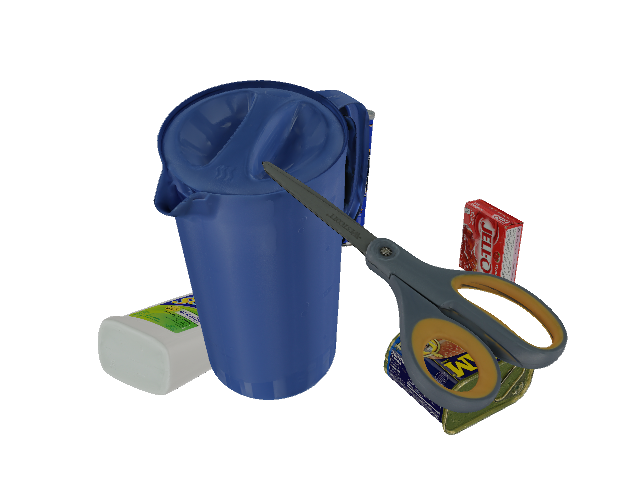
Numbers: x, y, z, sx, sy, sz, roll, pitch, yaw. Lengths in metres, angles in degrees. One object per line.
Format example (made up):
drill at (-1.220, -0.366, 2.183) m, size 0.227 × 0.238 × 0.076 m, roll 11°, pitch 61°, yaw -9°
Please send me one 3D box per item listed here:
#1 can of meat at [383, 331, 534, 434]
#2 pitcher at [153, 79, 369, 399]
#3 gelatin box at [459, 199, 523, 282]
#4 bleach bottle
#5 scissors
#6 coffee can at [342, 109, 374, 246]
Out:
can of meat at (0.117, 0.106, 0.909) m, size 0.101 × 0.057 × 0.084 m, roll -20°, pitch 42°, yaw -31°
pitcher at (-0.036, 0.004, 0.824) m, size 0.149 × 0.243 × 0.145 m, roll -1°, pitch 44°, yaw 2°
gelatin box at (0.200, 0.005, 1.260) m, size 0.030 × 0.089 × 0.073 m, roll -15°, pitch 32°, yaw -29°
bleach bottle at (-0.115, 0.086, 1.151) m, size 0.103 × 0.068 × 0.250 m, roll 17°, pitch 25°, yaw 31°
scissors at (0.032, 0.025, 0.575) m, size 0.202 × 0.016 × 0.096 m, roll 25°, pitch 51°, yaw 15°
coffee can at (0.002, -0.072, 1.147) m, size 0.103 × 0.140 × 0.103 m, roll 4°, pitch 12°, yaw -1°
